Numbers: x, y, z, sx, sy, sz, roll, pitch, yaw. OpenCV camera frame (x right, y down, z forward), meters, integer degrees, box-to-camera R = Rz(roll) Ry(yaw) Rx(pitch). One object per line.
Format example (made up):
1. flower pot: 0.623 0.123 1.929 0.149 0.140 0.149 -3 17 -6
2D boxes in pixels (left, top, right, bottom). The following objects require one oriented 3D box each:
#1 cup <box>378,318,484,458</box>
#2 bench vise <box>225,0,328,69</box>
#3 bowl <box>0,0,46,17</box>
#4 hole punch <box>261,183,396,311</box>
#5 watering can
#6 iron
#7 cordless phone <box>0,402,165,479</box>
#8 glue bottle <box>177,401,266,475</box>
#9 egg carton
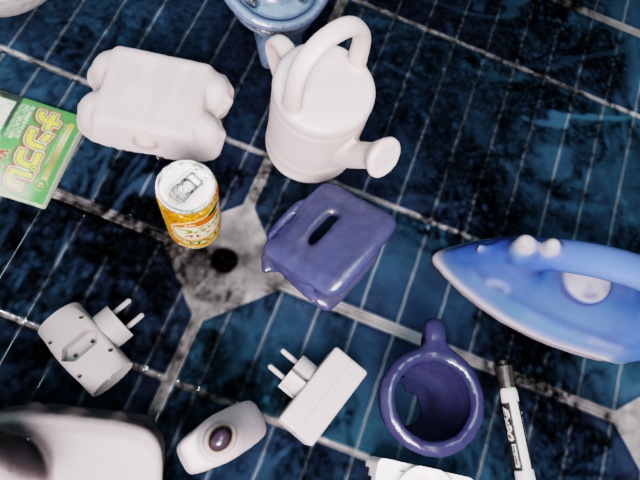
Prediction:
1. cup: 0.091 0.136 0.528 0.092 0.095 0.118 8 71 -6
2. bench vise: -0.064 -0.311 0.584 0.122 0.219 0.207 -29 78 -16
3. bowl: -0.347 -0.300 0.614 0.167 0.074 0.167 3 72 -8
4. hole punch: 0.005 0.002 0.560 0.101 0.091 0.109 40 71 5
5. watering can: 0.008 -0.134 0.550 0.173 0.194 0.101 30 70 2
6. iron: 0.252 0.037 0.560 0.258 0.141 0.119 16 70 -3
7. cordless phone: -0.196 0.168 0.425 0.147 0.185 0.094 4 71 -7
8. glue bottle: -0.078 0.157 0.453 0.078 0.173 0.037 -29 78 -16
9. egg carton: -0.168 -0.136 0.590 0.150 0.069 0.107 10 71 -5
